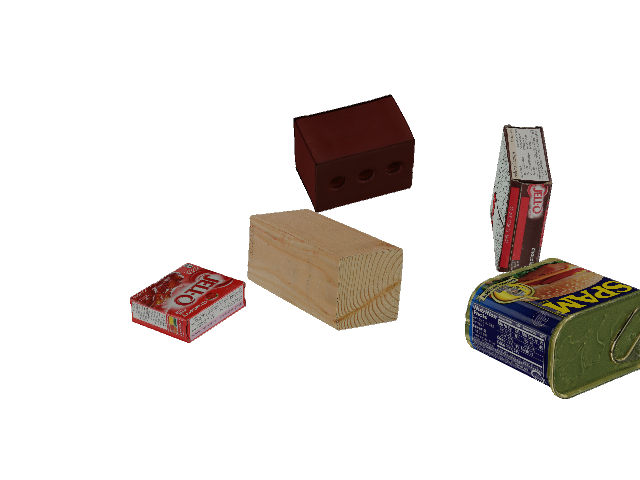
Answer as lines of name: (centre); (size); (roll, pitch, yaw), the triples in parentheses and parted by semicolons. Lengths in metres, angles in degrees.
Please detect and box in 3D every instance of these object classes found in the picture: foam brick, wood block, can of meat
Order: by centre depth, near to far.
can of meat: (0.159, 0.054, 0.705); (0.101, 0.057, 0.084); (-15, 24, -32)
foam brick: (0.024, -0.063, 0.778); (0.078, 0.051, 0.053); (-16, -40, -12)
wood block: (0.001, 0.031, 1.301); (0.090, 0.090, 0.206); (-7, 18, -33)

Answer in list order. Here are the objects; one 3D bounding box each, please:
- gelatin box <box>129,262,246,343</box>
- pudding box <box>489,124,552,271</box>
gelatin box: (-0.126, 0.058, 1.024); (0.073, 0.030, 0.089); (17, 32, 31)
pudding box: (0.172, -0.037, 0.918); (0.039, 0.090, 0.113); (5, 31, 2)
